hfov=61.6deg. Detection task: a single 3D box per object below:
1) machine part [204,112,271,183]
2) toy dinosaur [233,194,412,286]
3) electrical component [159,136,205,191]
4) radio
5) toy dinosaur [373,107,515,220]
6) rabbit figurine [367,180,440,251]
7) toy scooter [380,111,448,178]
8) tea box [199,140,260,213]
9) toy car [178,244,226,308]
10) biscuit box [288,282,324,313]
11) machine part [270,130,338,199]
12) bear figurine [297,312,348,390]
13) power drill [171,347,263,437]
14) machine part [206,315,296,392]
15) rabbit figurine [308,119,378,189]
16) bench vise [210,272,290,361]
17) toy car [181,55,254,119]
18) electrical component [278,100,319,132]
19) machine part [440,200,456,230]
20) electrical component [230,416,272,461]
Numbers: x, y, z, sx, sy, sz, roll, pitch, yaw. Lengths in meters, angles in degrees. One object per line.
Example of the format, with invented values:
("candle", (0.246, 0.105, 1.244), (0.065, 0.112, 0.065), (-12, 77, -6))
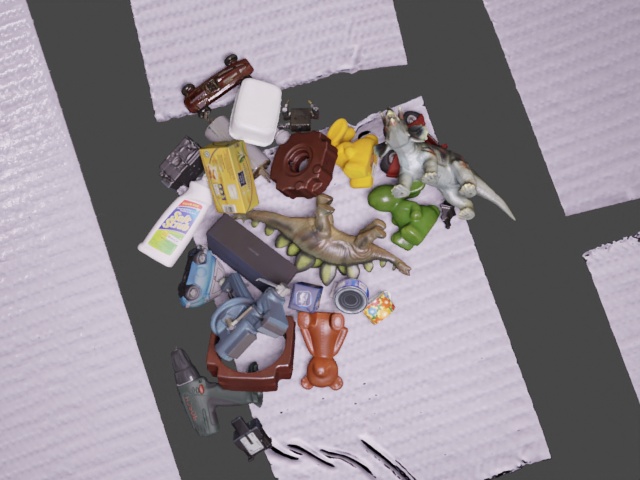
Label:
("machine part", (-0.210, -0.233, 1.366), (0.243, 0.079, 0.079), (44, 90, 4))
("toy dinosaur", (-0.003, -0.004, 1.307), (0.472, 0.105, 0.198), (25, 111, 9))
("electrical component", (-0.342, -0.185, 1.351), (0.058, 0.115, 0.134), (41, 92, 8))
("radio", (-0.170, 0.046, 1.319), (0.230, 0.131, 0.073), (38, 68, 5))
("toy dinosaur", (0.279, -0.167, 1.257), (0.404, 0.131, 0.192), (21, 50, -26))
("rabbit figurine", (0.204, -0.082, 1.316), (0.170, 0.121, 0.159), (38, 83, 1))
("toy scooter", (0.240, -0.223, 1.346), (0.135, 0.075, 0.184), (27, 85, 2))
("tea box", (-0.221, -0.154, 1.321), (0.098, 0.068, 0.169), (4, 116, 30))
("toy car", (-0.290, 0.097, 1.347), (0.103, 0.109, 0.161), (18, 84, -26))
("biscuit box", (-0.030, 0.134, 1.276), (0.063, 0.202, 0.059), (13, 88, 4))
("machine part", (-0.042, -0.183, 1.301), (0.179, 0.056, 0.179), (-15, 61, 30))
("bear figurine", (0.003, 0.272, 1.309), (0.120, 0.132, 0.195), (4, 82, 8))
("power drill", (-0.254, 0.362, 1.341), (0.207, 0.086, 0.232), (-13, 86, -2))
("machine part", (-0.162, 0.258, 1.294), (0.202, 0.087, 0.201), (0, 52, 4))
("rabbit figurine", (0.053, -0.216, 1.338), (0.173, 0.122, 0.162), (4, 85, 22))
("bench vise", (-0.172, 0.146, 1.224), (0.128, 0.241, 0.223), (21, 110, -38))
("toy car", (-0.265, -0.400, 1.390), (0.202, 0.053, 0.089), (-34, 83, 2))
("electrical component", (-0.053, -0.317, 1.369), (0.102, 0.045, 0.078), (4, 55, 5))
("machine part", (0.325, -0.102, 1.340), (0.039, 0.084, 0.139), (5, 74, 30))
("electrical component", (-0.179, 0.480, 1.331), (0.075, 0.048, 0.119), (-35, 103, 1))
